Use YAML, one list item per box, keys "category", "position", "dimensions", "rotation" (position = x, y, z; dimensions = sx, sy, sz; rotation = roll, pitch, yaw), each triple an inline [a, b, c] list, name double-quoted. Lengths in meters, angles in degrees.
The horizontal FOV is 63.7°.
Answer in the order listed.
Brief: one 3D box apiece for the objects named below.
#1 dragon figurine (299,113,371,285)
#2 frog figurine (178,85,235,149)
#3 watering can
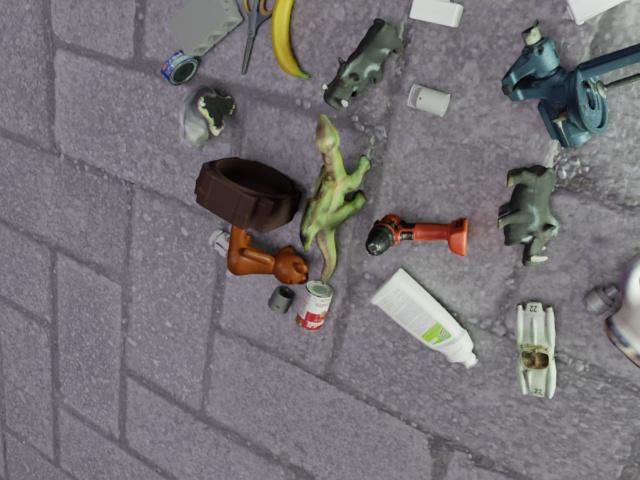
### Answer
- category: "dragon figurine"
  position: [0.003, -0.053, 1.056]
  dimensions: [0.122, 0.246, 0.404]
  rotation: [13, 110, 19]
- category: "frog figurine"
  position: [-0.296, -0.288, 1.221]
  dimensions: [0.158, 0.122, 0.139]
  rotation: [-12, 68, 40]
- category: "watering can"
  position: [0.639, 0.164, 0.853]
  dimensions: [0.349, 0.105, 0.220]
  rotation: [42, 121, 8]
